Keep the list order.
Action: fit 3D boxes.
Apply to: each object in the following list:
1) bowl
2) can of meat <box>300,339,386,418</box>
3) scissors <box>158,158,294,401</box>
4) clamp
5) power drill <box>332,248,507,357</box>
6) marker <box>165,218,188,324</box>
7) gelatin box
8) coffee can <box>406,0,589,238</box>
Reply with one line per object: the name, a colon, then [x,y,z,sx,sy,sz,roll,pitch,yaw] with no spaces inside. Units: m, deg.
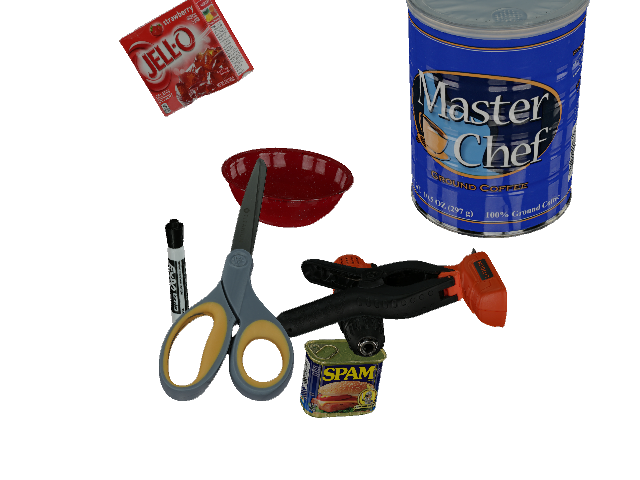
bowl: [-0.043,-0.059,1.305,0.162,0.055,0.162,5,26,-3]
can of meat: [0.027,0.175,1.359,0.102,0.084,0.057,0,24,-18]
scissors: [-0.041,0.029,0.731,0.096,0.201,0.016,20,-34,11]
clamp: [0.041,0.052,0.986,0.172,0.039,0.120,-3,33,26]
power drill: [0.107,0.066,1.186,0.187,0.057,0.184,-3,28,-5]
marker: [-0.148,0.033,1.106,0.020,0.121,0.020,0,28,0]
gelatin box: [-0.108,-0.148,0.853,0.089,0.073,0.030,-18,19,37]
coffee can: [0.104,-0.087,0.641,0.103,0.140,0.103,-3,37,2]
